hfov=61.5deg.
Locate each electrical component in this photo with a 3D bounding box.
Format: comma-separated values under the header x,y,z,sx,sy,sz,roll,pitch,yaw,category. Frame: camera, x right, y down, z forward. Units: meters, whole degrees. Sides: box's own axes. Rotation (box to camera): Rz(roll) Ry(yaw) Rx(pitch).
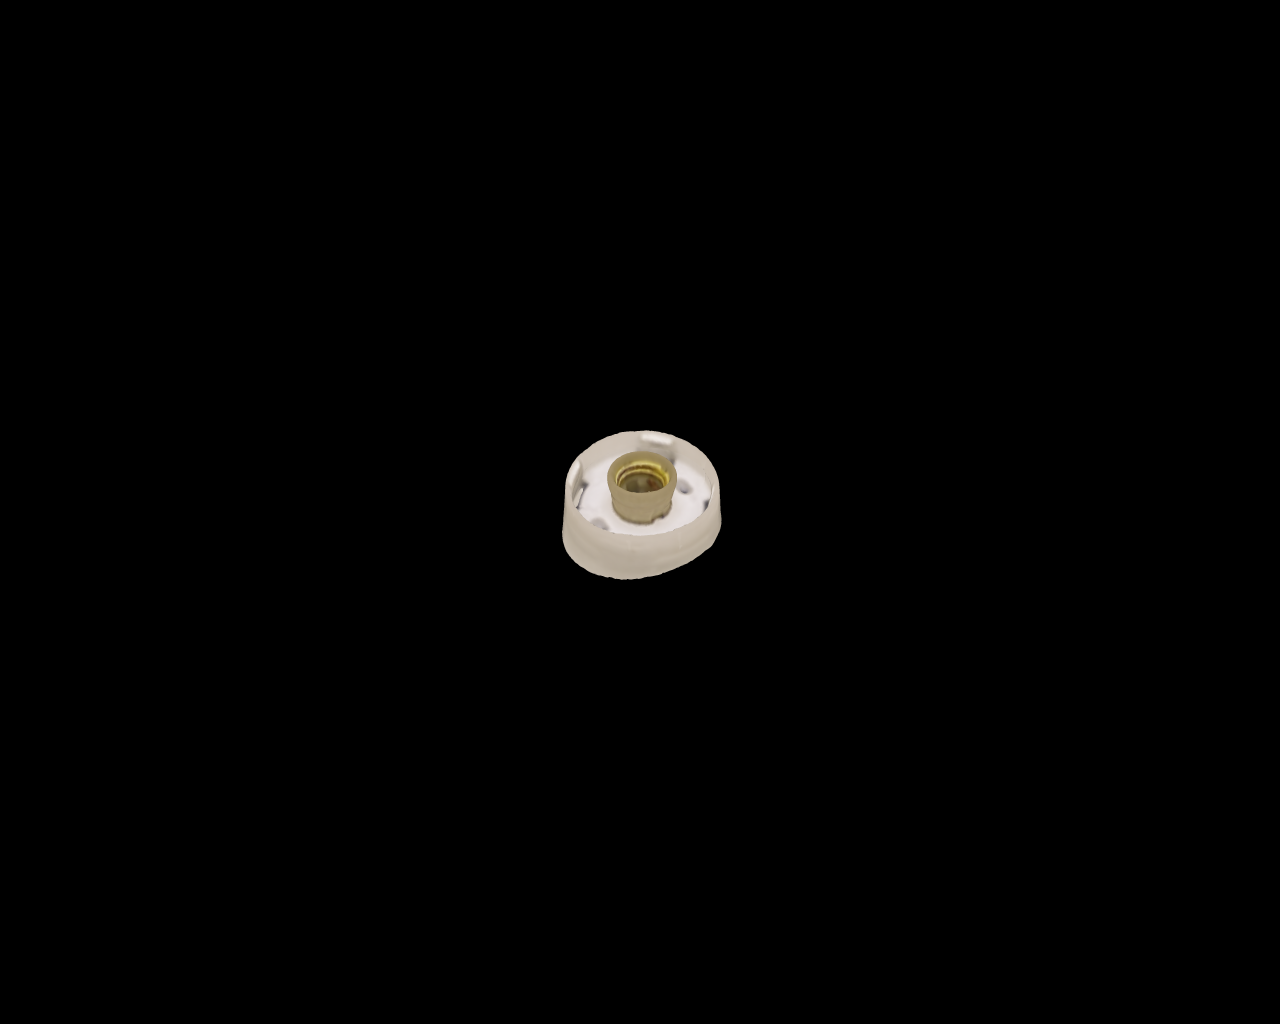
x,y,z,sx,sy,sz,roll,pitch,yaw,category
0.001,-0.003,0.650,0.099,0.099,0.064,0,-43,0,electrical component
